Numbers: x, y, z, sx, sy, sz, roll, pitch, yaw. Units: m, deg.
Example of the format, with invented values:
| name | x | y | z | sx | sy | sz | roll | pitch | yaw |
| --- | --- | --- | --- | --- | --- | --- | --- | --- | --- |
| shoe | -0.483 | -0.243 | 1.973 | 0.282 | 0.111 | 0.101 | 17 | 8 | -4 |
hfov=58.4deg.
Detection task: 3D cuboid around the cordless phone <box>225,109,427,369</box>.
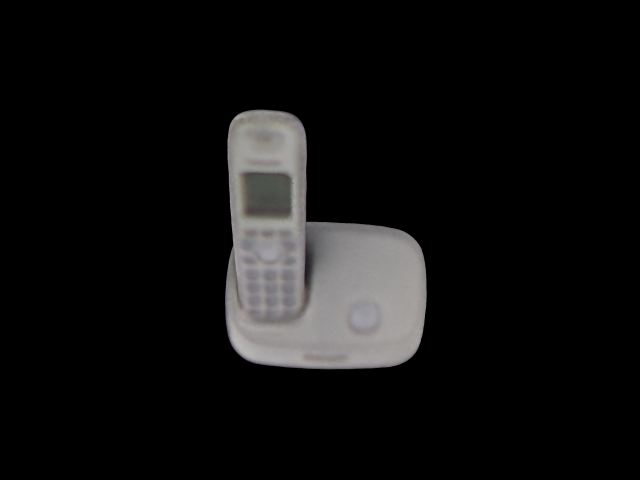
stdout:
| name | x | y | z | sx | sy | sz | roll | pitch | yaw |
| --- | --- | --- | --- | --- | --- | --- | --- | --- | --- |
| cordless phone | 0.004 | 0.001 | 0.400 | 0.147 | 0.185 | 0.094 | 0 | 37 | 0 |
